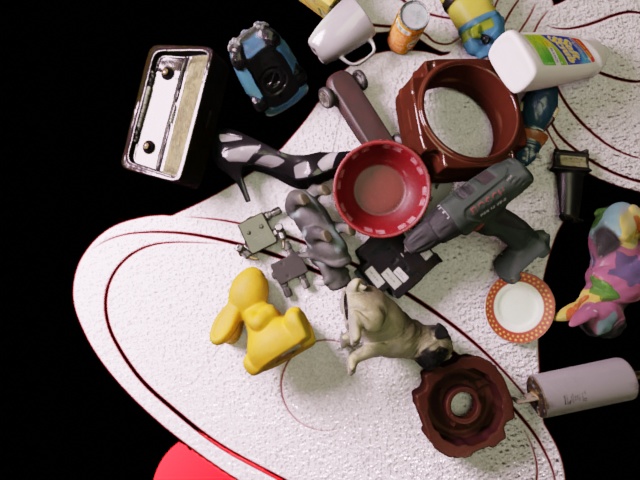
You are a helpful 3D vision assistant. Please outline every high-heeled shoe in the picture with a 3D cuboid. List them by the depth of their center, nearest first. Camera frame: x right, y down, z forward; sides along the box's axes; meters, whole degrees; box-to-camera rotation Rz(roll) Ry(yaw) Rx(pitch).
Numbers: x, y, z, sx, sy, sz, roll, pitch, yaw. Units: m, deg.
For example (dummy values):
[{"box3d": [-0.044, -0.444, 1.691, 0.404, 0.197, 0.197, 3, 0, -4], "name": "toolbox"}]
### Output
[{"box3d": [-0.061, -0.159, 0.940, 0.249, 0.086, 0.145, -18, 85, -1], "name": "high-heeled shoe"}]

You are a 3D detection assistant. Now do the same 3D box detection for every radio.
[{"box3d": [-0.246, -0.212, 0.918, 0.131, 0.073, 0.229, 13, 87, 20], "name": "radio"}]

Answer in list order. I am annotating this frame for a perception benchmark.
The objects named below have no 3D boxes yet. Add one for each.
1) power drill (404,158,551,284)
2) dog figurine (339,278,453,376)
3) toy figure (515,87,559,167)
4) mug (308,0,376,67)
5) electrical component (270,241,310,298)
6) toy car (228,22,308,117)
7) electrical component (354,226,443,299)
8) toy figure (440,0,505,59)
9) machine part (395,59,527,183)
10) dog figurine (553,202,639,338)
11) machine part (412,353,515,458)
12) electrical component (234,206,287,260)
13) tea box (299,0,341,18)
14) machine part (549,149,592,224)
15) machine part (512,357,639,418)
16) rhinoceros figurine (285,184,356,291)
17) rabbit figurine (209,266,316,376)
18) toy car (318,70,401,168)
[{"box3d": [0.279, -0.013, 0.910, 0.232, 0.086, 0.207, -44, 114, 12], "name": "power drill"}, {"box3d": [0.134, 0.139, 0.912, 0.191, 0.121, 0.172, -5, 127, -6], "name": "dog figurine"}, {"box3d": [0.389, -0.205, 0.973, 0.057, 0.064, 0.154, 13, 93, -40], "name": "toy figure"}, {"box3d": [0.040, -0.355, 0.956, 0.107, 0.081, 0.109, -35, 97, 8], "name": "mug"}, {"box3d": [-0.057, 0.051, 0.962, 0.063, 0.021, 0.094, -24, 90, -3], "name": "electrical component"}, {"box3d": [-0.100, -0.302, 0.927, 0.109, 0.161, 0.103, -36, 46, 3], "name": "toy car"}, {"box3d": [0.129, 0.036, 0.954, 0.134, 0.058, 0.115, -38, 88, -3], "name": "electrical component"}, {"box3d": [0.277, -0.396, 0.963, 0.089, 0.082, 0.180, -19, 91, -5], "name": "toy figure"}, {"box3d": [0.242, -0.206, 0.926, 0.201, 0.087, 0.201, -4, 77, -15], "name": "machine part"}, {"box3d": [0.498, 0.063, 0.948, 0.219, 0.108, 0.191, -38, 91, -1], "name": "dog figurine"}, {"box3d": [0.251, 0.289, 0.953, 0.179, 0.056, 0.179, 0, 87, -3], "name": "machine part"}, {"box3d": [-0.105, -0.008, 0.950, 0.102, 0.045, 0.078, -21, 91, -3], "name": "electrical component"}, {"box3d": [0.027, -0.496, 0.960, 0.098, 0.068, 0.169, 35, 88, -2], "name": "tea box"}, {"box3d": [0.460, -0.099, 0.984, 0.084, 0.039, 0.138, 0, 86, -11], "name": "machine part"}, {"box3d": [0.462, 0.261, 0.951, 0.243, 0.079, 0.079, -10, 89, -4], "name": "machine part"}, {"box3d": [-0.002, -0.003, 0.921, 0.073, 0.112, 0.190, -28, 91, -43], "name": "rhinoceros figurine"}, {"box3d": [-0.106, 0.134, 0.927, 0.162, 0.122, 0.173, -29, 76, 6], "name": "rabbit figurine"}, {"box3d": [0.078, -0.209, 0.961, 0.089, 0.053, 0.202, -35, 93, -21], "name": "toy car"}]
